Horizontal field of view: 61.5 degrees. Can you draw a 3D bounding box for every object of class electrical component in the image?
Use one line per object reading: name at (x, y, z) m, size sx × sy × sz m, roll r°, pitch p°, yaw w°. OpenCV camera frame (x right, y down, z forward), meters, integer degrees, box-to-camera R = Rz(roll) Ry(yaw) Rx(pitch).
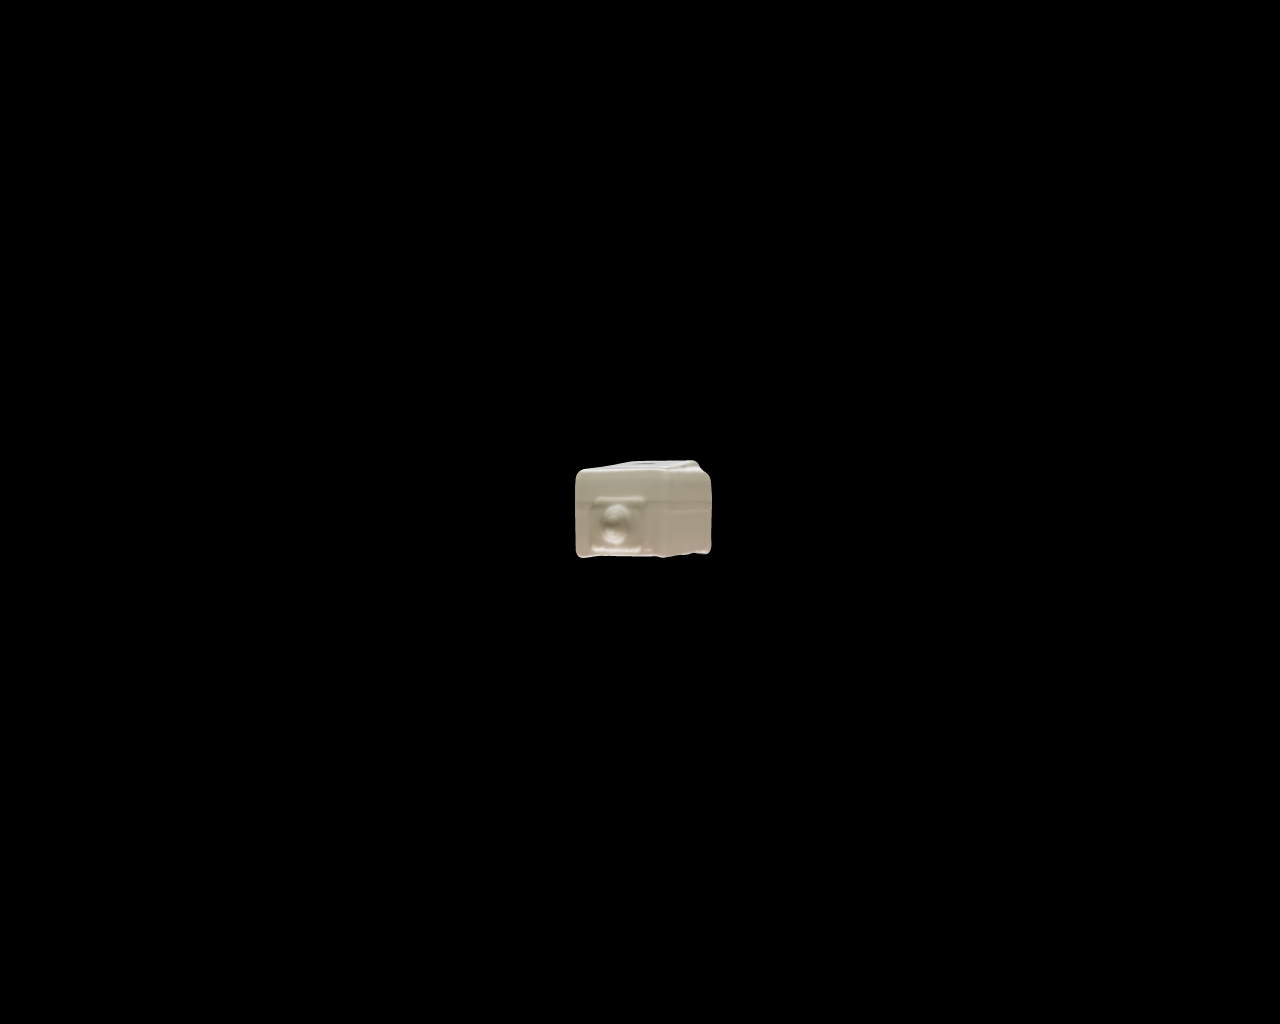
electrical component at (0.001, -0.003, 0.650) m, size 0.062 × 0.061 × 0.096 m, roll 0°, pitch 0°, yaw 24°
